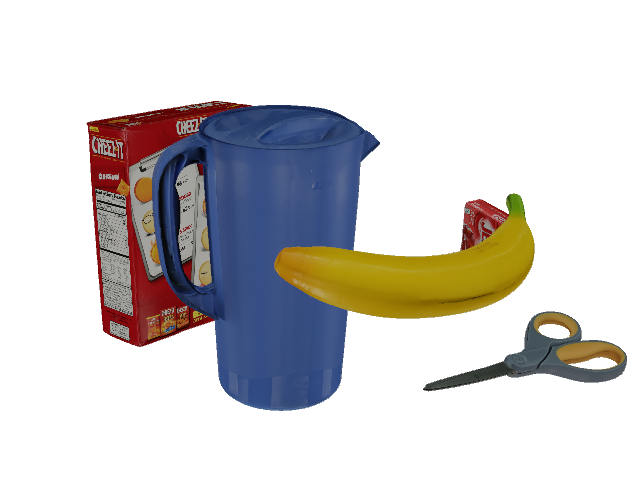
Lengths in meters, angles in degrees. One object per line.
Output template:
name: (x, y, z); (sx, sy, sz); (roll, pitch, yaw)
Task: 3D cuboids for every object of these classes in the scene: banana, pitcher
banana: (0.067, 0.018, 0.655); (0.197, 0.037, 0.070); (-12, 46, -34)
pitcher: (-0.043, 0.015, 0.888); (0.149, 0.243, 0.144); (10, 23, 21)

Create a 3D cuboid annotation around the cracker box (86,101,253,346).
cracker box: (-0.142, -0.021, 1.058); (0.072, 0.214, 0.163); (13, 21, 41)

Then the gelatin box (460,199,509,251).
gelatin box: (0.200, 0.005, 1.260); (0.030, 0.089, 0.073); (-15, 32, -29)

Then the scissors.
scissors: (0.161, 0.092, 0.889); (0.201, 0.016, 0.096); (1, 31, -20)
